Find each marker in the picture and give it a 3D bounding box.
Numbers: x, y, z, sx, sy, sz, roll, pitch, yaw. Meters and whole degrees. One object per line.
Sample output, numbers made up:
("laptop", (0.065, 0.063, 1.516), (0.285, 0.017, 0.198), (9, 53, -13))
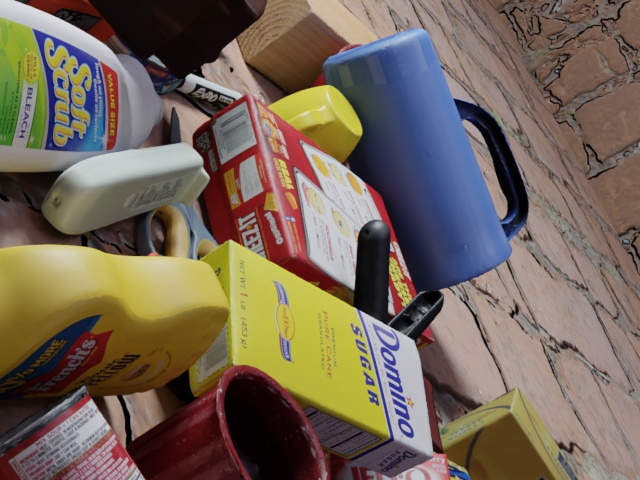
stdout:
("marker", (-0.104, -0.131, 0.922), (0.121, 0.020, 0.020), (13, 48, -62))

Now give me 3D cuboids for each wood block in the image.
("wood block", (0.000, -0.207, 1.172), (0.205, 0.090, 0.091), (30, 33, -51))

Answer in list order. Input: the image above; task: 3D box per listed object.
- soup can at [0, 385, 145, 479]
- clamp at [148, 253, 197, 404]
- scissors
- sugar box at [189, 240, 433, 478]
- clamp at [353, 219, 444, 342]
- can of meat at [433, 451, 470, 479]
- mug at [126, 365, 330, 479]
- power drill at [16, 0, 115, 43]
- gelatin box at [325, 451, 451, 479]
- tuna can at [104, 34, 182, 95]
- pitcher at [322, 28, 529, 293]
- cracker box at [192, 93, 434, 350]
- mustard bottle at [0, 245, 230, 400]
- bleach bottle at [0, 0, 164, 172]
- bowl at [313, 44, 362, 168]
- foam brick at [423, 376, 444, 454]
("soup can", (-0.105, 0.125, 0.472), (0.102, 0.069, 0.068), (57, 20, -3))
("clamp", (-0.048, 0.098, 0.671), (0.210, 0.036, 0.164), (45, 33, -11))
("scissors", (-0.093, -0.022, 0.789), (0.096, 0.016, 0.201), (47, 24, -22))
("sugar box", (-0.003, 0.078, 0.668), (0.176, 0.048, 0.093), (28, 42, -35))
("clamp", (0.038, 0.073, 0.795), (0.120, 0.039, 0.171), (52, 50, -35))
("can of meat", (0.086, 0.210, 0.802), (0.102, 0.057, 0.084), (36, 27, -44))
("mug", (-0.047, 0.131, 0.575), (0.117, 0.082, 0.093), (37, 28, -43))
("power drill", (-0.213, -0.223, 0.757), (0.188, 0.057, 0.184), (57, 22, 7))
("gelatin box", (0.047, 0.179, 0.729), (0.089, 0.030, 0.073), (8, 39, -10))
("tuna can", (-0.137, -0.155, 0.831), (0.086, 0.034, 0.086), (31, 36, -26))
("pitcher", (0.099, -0.080, 1.041), (0.149, 0.145, 0.243), (-37, 110, -60))
("cracker box", (-0.006, 0.001, 0.879), (0.213, 0.072, 0.164), (34, 32, -50))
("mustard bottle", (-0.128, 0.040, 0.500), (0.191, 0.096, 0.058), (12, 49, -63))
("bleach bottle", (-0.162, -0.091, 0.629), (0.250, 0.068, 0.102), (-12, 110, -70))
("bowl", (0.032, -0.121, 1.120), (0.161, 0.055, 0.162), (16, 70, -52))
("foam brick", (0.059, 0.140, 0.851), (0.051, 0.053, 0.078), (46, 22, -28))
